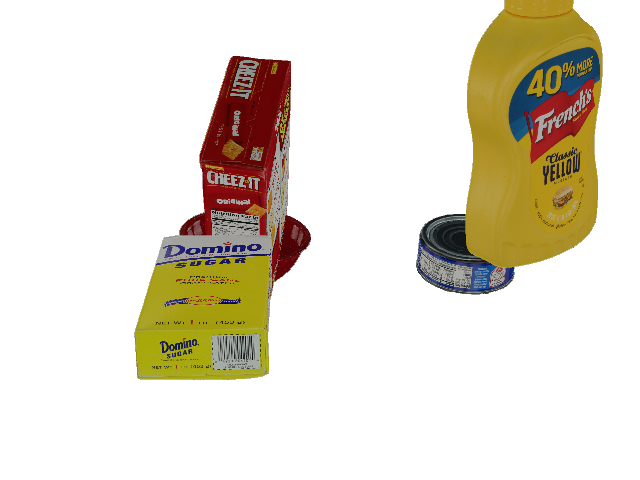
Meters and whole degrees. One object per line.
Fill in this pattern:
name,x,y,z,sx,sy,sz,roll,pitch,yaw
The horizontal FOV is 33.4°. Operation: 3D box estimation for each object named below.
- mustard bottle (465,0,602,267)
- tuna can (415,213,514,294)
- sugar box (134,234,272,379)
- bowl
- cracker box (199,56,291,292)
mustard bottle,0.135,-0.084,0.667,0.096,0.192,0.058,-20,31,-28
tuna can,0.127,0.010,0.924,0.086,0.034,0.086,2,29,-1
sugar box,-0.084,0.045,0.815,0.093,0.048,0.176,0,24,-2
bowl,-0.094,0.015,1.320,0.162,0.055,0.162,3,25,-2
cracker box,-0.076,-0.056,1.105,0.072,0.164,0.214,6,-42,3
